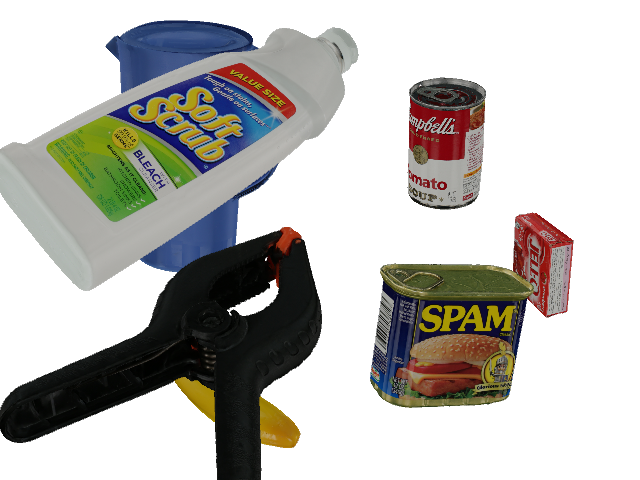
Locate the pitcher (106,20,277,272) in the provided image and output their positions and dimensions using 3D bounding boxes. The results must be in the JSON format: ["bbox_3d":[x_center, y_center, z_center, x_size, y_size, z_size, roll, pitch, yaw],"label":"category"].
[{"bbox_3d":[-0.127,-0.093,1.081,0.144,0.243,0.149,-11,28,-28],"label":"pitcher"}]

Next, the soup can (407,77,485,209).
[{"bbox_3d":[0.113,-0.088,0.969,0.068,0.102,0.068,-1,30,0],"label":"soup can"}]

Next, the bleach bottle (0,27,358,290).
[{"bbox_3d":[-0.079,-0.075,0.698,0.250,0.102,0.068,-37,-9,-25],"label":"bleach bottle"}]

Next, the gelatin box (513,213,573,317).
[{"bbox_3d":[0.234,0.025,1.132,0.030,0.089,0.073,-12,29,-16],"label":"gelatin box"}]

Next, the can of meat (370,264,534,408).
[{"bbox_3d":[0.087,0.064,0.726,0.102,0.084,0.057,1,17,-19],"label":"can of meat"}]

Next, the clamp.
[{"bbox_3d":[-0.043,0.056,0.479,0.120,0.039,0.171,29,48,22],"label":"clamp"}]

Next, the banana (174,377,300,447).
[{"bbox_3d":[-0.083,0.105,0.849,0.069,0.037,0.198,-9,29,-22],"label":"banana"}]
